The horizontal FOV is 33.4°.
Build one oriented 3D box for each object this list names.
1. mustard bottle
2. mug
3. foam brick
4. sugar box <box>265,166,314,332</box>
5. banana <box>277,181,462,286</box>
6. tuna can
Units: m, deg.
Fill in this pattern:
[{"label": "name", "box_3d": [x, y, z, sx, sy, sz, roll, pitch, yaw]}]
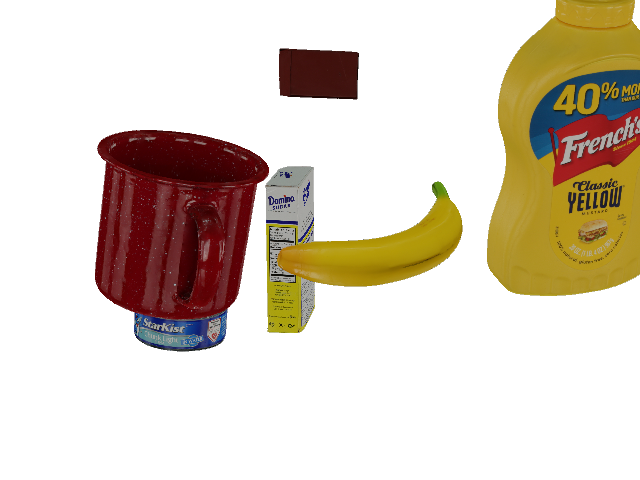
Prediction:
[{"label": "mustard bottle", "box_3d": [0.147, -0.064, 0.602, 0.096, 0.192, 0.058, -7, 28, -11]}, {"label": "mug", "box_3d": [-0.075, -0.004, 0.579, 0.093, 0.081, 0.117, 0, 22, -26]}, {"label": "foam brick", "box_3d": [-0.002, -0.180, 1.156, 0.078, 0.051, 0.053, 0, 11, -14]}, {"label": "sugar box", "box_3d": [-0.035, 0.010, 1.229, 0.048, 0.176, 0.093, 1, 17, 10]}, {"label": "banana", "box_3d": [0.056, 0.005, 0.863, 0.197, 0.037, 0.070, -22, 44, -40]}, {"label": "tuna can", "box_3d": [-0.128, 0.072, 0.979, 0.086, 0.034, 0.086, 4, 15, -1]}]
